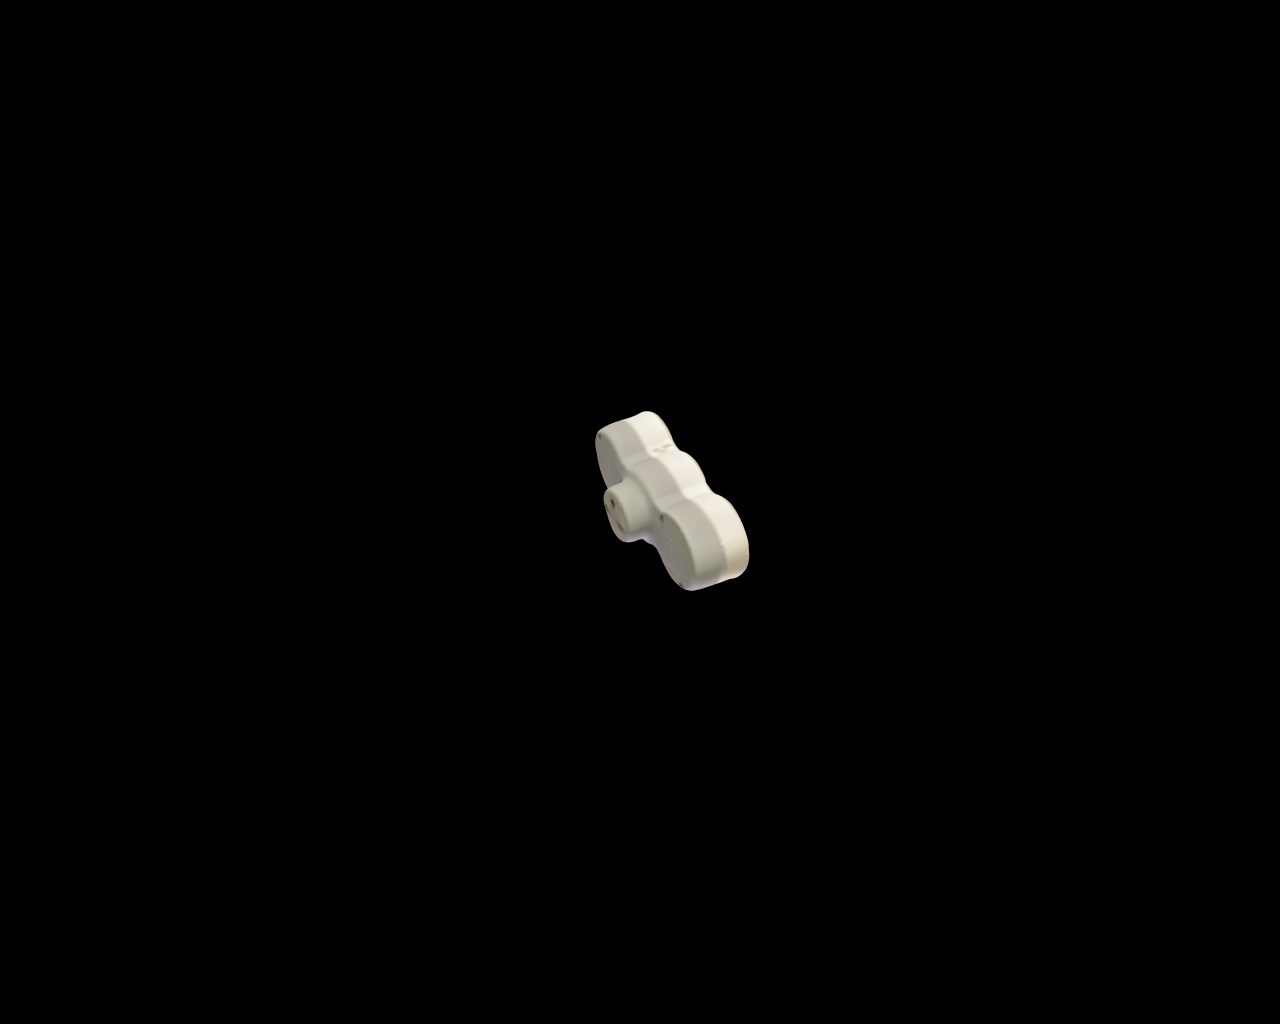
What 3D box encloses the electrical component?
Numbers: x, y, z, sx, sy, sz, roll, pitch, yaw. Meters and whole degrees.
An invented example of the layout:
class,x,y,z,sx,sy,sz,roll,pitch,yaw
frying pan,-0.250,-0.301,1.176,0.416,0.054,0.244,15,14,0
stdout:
class,x,y,z,sx,sy,sz,roll,pitch,yaw
electrical component,0.001,-0.003,0.650,0.074,0.052,0.138,-19,46,-19
